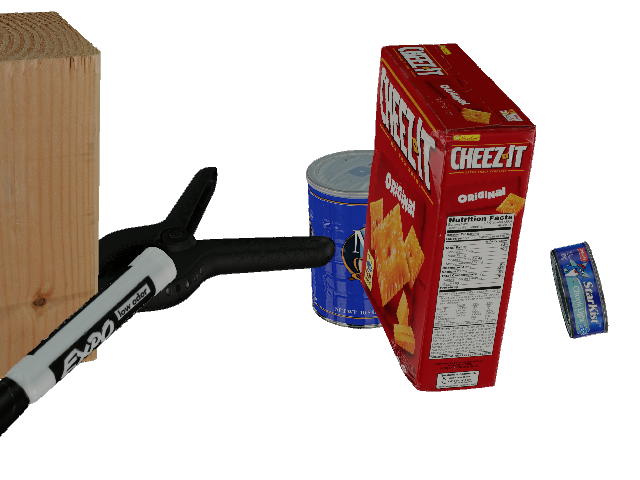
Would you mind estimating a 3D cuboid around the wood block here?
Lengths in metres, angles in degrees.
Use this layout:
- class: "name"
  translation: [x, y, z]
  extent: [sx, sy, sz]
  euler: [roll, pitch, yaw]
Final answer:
- class: "wood block"
  translation: [-0.192, -0.027, 0.656]
  extent: [0.090, 0.206, 0.090]
  euler: [-9, 31, -29]

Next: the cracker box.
- class: "cracker box"
  translation: [0.086, -0.019, 0.802]
  extent: [0.072, 0.214, 0.164]
  euler: [-4, 30, -12]

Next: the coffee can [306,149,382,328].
- class: "coffee can"
  translation: [0.040, -0.003, 1.009]
  extent: [0.103, 0.140, 0.103]
  euler: [-2, 26, 1]

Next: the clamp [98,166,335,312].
- class: "clamp"
  translation: [-0.117, 0.004, 0.853]
  extent: [0.209, 0.036, 0.165]
  euler: [-21, 39, -30]

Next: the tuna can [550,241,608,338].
- class: "tuna can"
  translation: [0.236, 0.046, 0.978]
  extent: [0.034, 0.086, 0.086]
  euler: [-12, -2, 8]

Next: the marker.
- class: "marker"
  translation: [-0.106, 0.044, 0.455]
  extent: [0.020, 0.020, 0.121]
  euler: [0, 34, 42]
